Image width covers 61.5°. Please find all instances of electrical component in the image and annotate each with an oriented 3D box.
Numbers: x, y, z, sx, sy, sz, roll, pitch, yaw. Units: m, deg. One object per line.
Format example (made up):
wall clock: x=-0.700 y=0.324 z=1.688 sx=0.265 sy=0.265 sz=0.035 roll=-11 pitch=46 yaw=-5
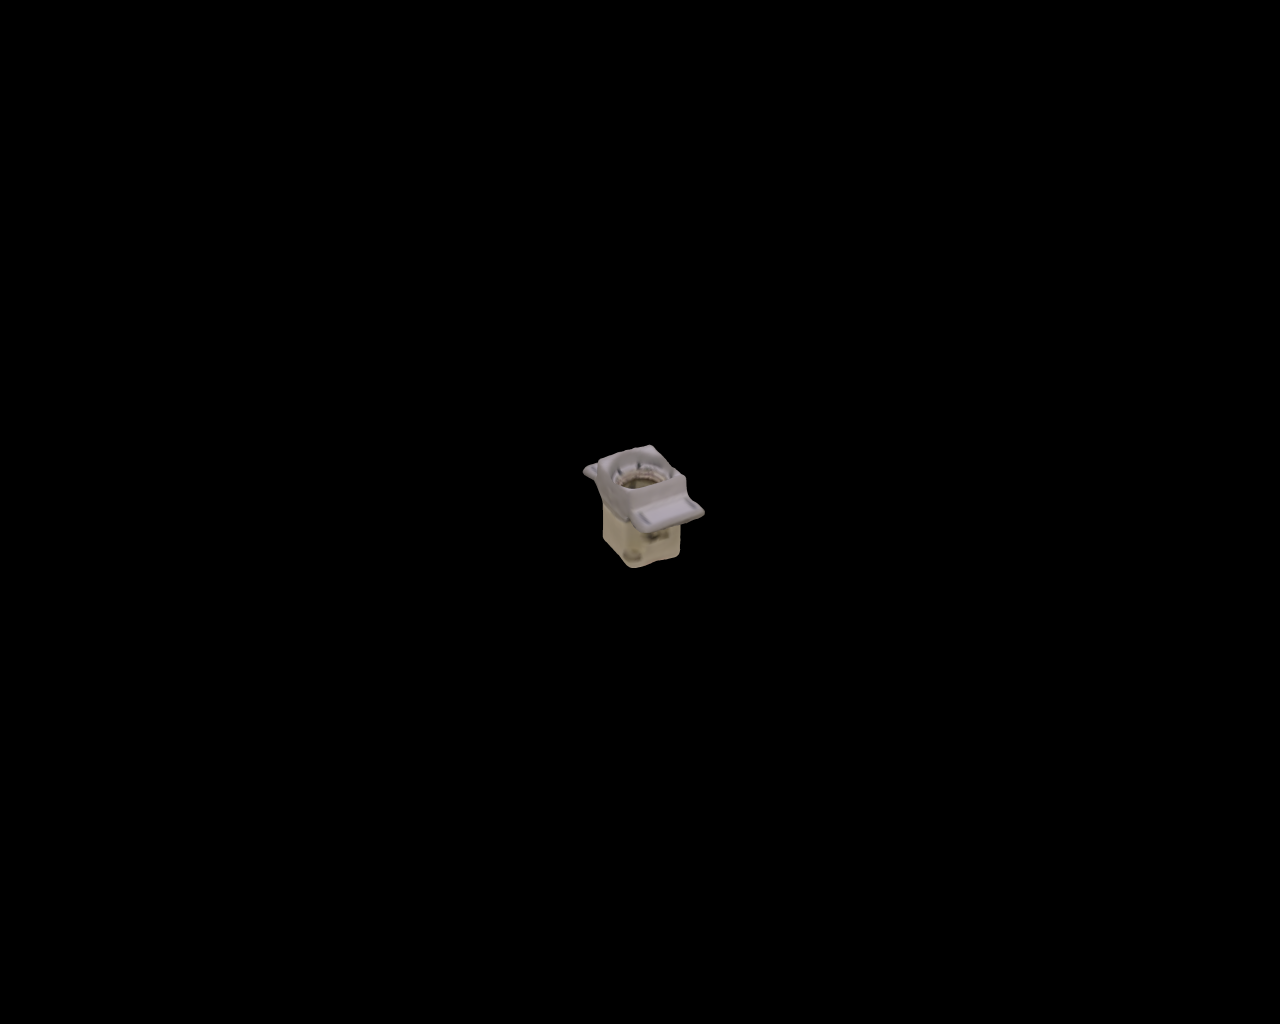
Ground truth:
electrical component: x=0.001 y=-0.003 z=0.650 sx=0.042 sy=0.063 sz=0.081 roll=-16 pitch=37 yaw=-22
